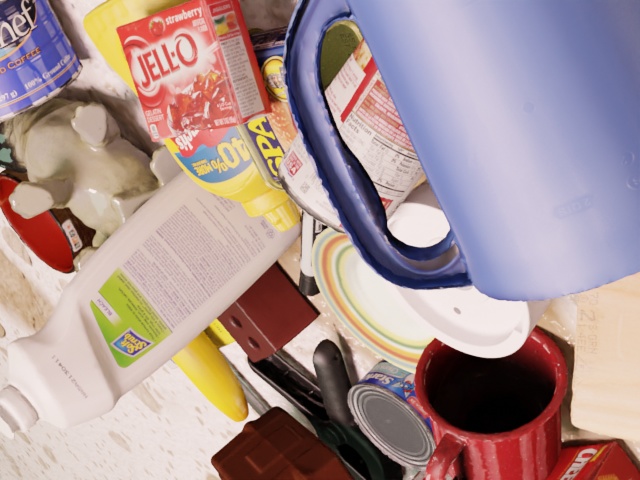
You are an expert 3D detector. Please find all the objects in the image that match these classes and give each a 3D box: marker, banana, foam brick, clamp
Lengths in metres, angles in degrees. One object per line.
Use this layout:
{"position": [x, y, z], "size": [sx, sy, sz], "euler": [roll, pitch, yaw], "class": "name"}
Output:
{"position": [-0.005, 0.001, 0.767], "size": [0.020, 0.020, 0.121], "euler": [34, 147, 22], "class": "marker"}
{"position": [-0.125, 0.076, 0.901], "size": [0.198, 0.037, 0.070], "euler": [47, 168, 1], "class": "banana"}
{"position": [-0.051, 0.050, 0.851], "size": [0.078, 0.051, 0.053], "euler": [50, 149, -4], "class": "foam brick"}
{"position": [0.019, 0.146, 0.886], "size": [0.171, 0.039, 0.120], "euler": [48, 156, -8], "class": "clamp"}

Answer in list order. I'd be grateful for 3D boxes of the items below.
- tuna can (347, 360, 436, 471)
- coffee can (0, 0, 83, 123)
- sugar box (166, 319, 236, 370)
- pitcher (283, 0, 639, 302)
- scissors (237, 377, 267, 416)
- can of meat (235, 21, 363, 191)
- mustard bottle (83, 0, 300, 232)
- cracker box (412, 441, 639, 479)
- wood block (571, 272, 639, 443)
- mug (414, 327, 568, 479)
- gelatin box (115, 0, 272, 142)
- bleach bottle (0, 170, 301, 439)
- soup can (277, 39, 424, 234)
{"position": [0.064, 0.134, 0.817], "size": [0.086, 0.033, 0.086], "euler": [32, 146, 25], "class": "tuna can"}
{"position": [-0.258, -0.172, 0.809], "size": [0.103, 0.102, 0.140], "euler": [11, 134, 46], "class": "coffee can"}
{"position": [-0.123, 0.060, 0.960], "size": [0.093, 0.048, 0.176], "euler": [50, 149, -5], "class": "sugar box"}
{"position": [0.065, -0.100, 0.447], "size": [0.145, 0.149, 0.243], "euler": [-8, 116, 55], "class": "pitcher"}
{"position": [-0.028, 0.181, 1.007], "size": [0.096, 0.016, 0.201], "euler": [-12, 116, 54], "class": "scissors"}
{"position": [-0.005, -0.080, 0.640], "size": [0.084, 0.057, 0.102], "euler": [2, 127, 48], "class": "can of meat"}
{"position": [-0.070, -0.087, 0.708], "size": [0.096, 0.058, 0.191], "euler": [-19, 112, 39], "class": "mustard bottle"}
{"position": [0.168, 0.229, 0.759], "size": [0.164, 0.072, 0.214], "euler": [52, 149, -7], "class": "cracker box"}
{"position": [0.217, 0.050, 0.440], "size": [0.207, 0.090, 0.090], "euler": [5, 93, 49], "class": "wood block"}
{"position": [0.104, 0.117, 0.672], "size": [0.093, 0.117, 0.081], "euler": [21, 146, 31], "class": "mug"}
{"position": [-0.076, -0.100, 0.623], "size": [0.089, 0.030, 0.073], "euler": [-3, 108, 46], "class": "gelatin box"}
{"position": [-0.128, 0.037, 0.736], "size": [0.102, 0.250, 0.068], "euler": [50, 150, -3], "class": "bleach bottle"}
{"position": [0.031, -0.059, 0.559], "size": [0.068, 0.068, 0.102], "euler": [41, 112, 12], "class": "soup can"}
